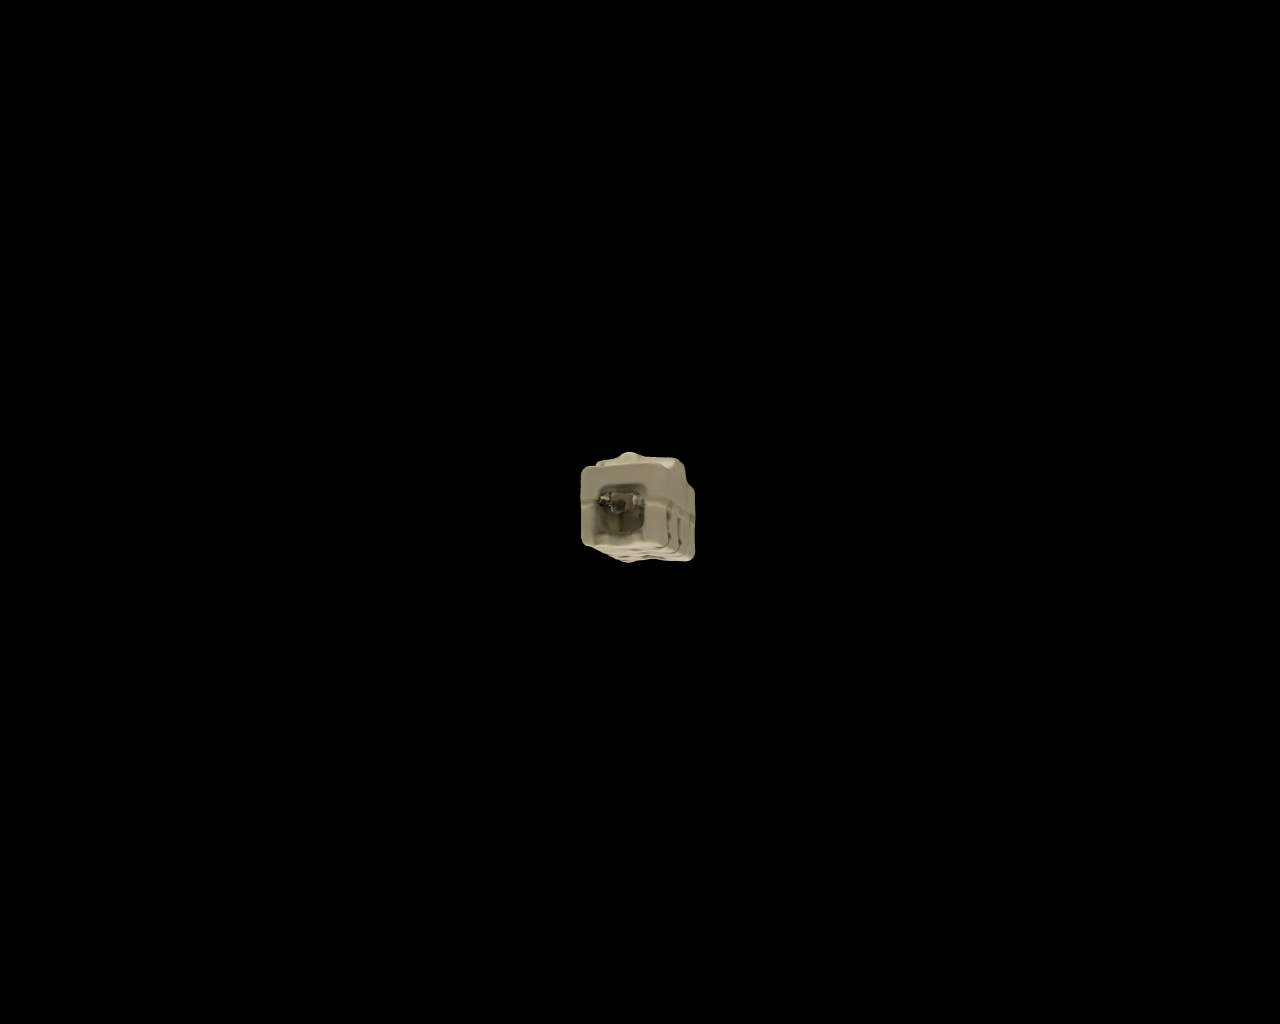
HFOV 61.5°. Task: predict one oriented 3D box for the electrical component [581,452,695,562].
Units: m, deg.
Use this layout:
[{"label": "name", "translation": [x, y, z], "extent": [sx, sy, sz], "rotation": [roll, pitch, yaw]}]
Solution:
[{"label": "electrical component", "translation": [0.001, -0.003, 0.650], "extent": [0.050, 0.055, 0.089], "rotation": [-3, -10, 15]}]
